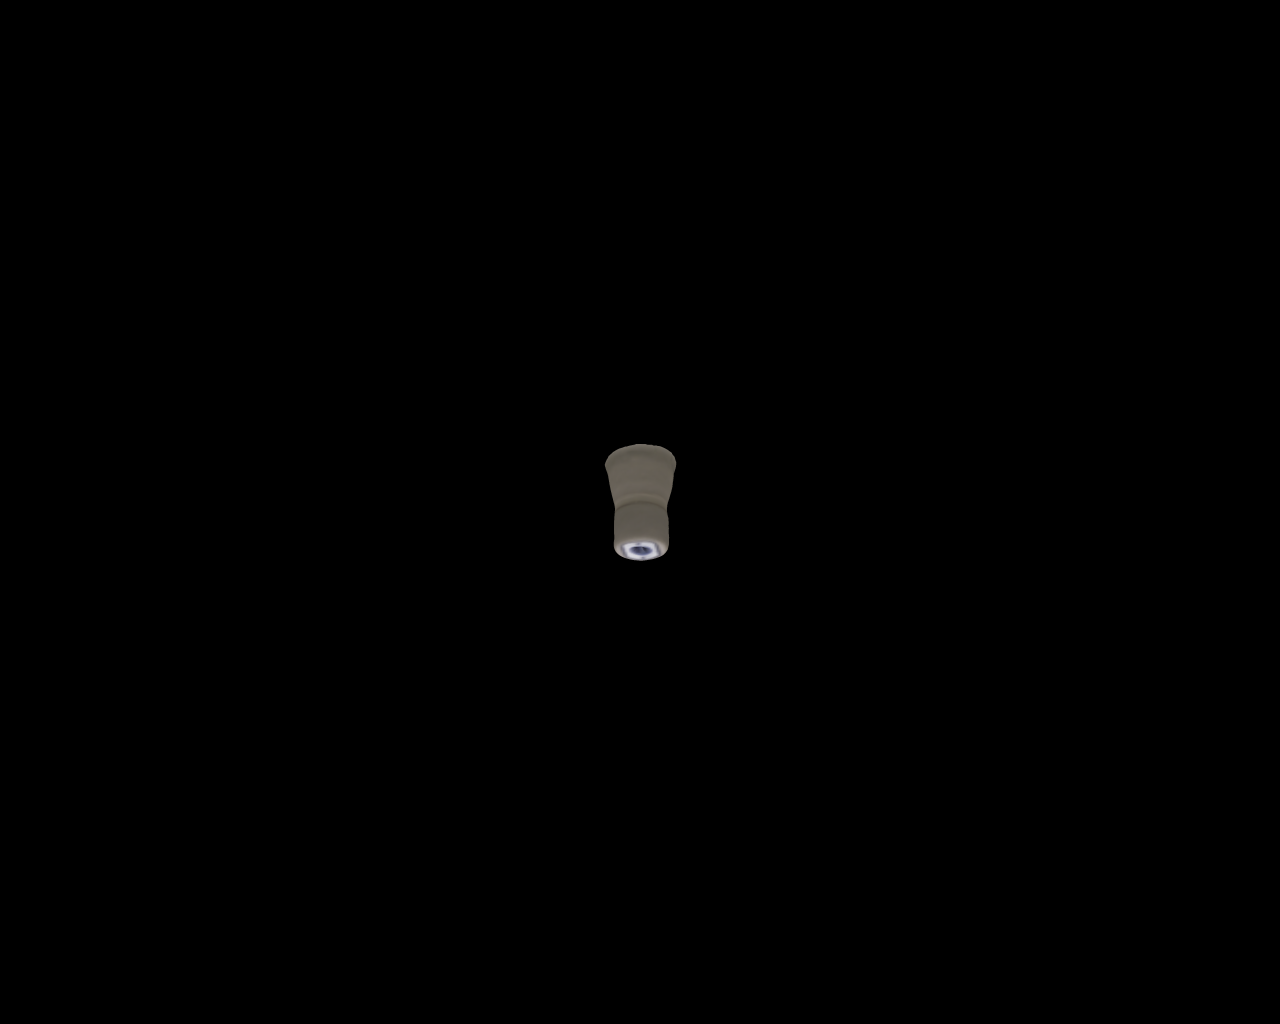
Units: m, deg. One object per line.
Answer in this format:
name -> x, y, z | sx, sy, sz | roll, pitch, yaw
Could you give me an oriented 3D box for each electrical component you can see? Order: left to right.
electrical component -> 0.001, -0.003, 0.650 | 0.044, 0.065, 0.044 | 0, -28, 0
